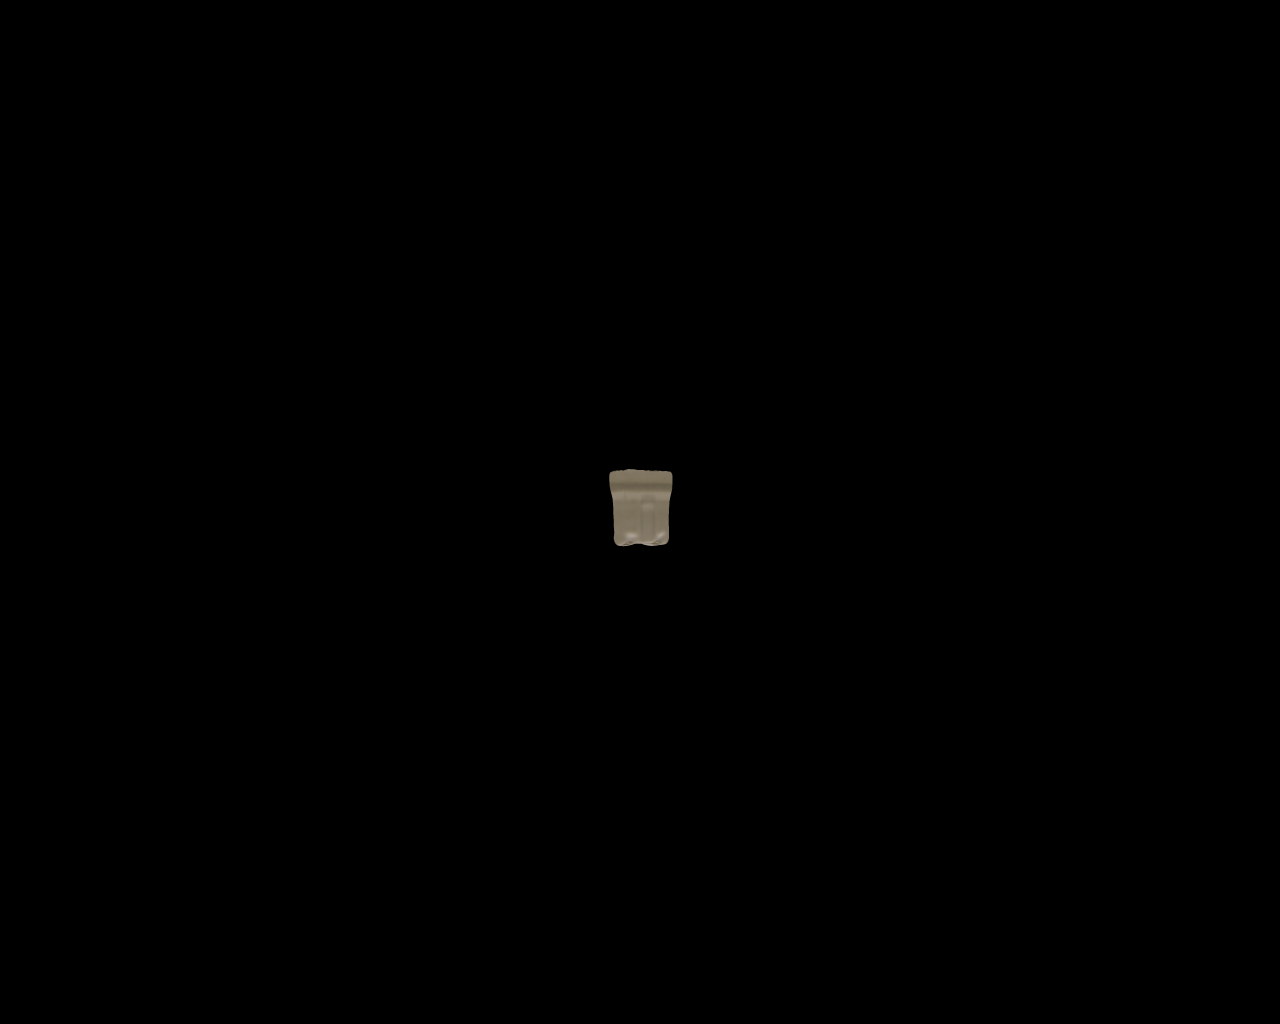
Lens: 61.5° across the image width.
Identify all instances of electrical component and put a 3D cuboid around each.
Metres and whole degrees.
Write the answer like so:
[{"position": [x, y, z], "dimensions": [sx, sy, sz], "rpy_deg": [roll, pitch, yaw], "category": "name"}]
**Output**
[{"position": [0.001, -0.003, 0.650], "dimensions": [0.040, 0.046, 0.040], "rpy_deg": [0, 0, 0], "category": "electrical component"}]
